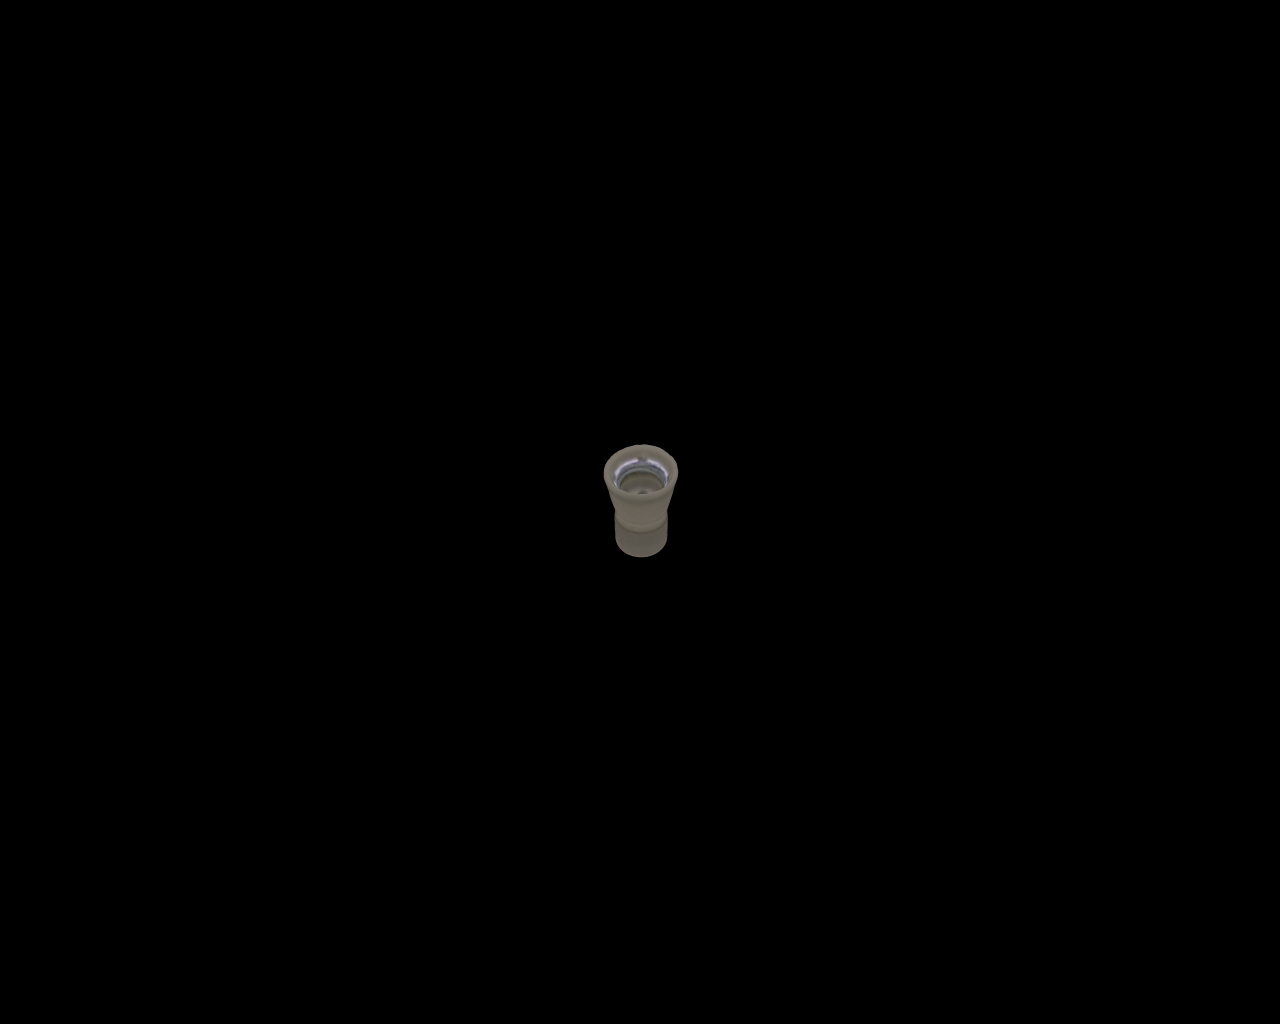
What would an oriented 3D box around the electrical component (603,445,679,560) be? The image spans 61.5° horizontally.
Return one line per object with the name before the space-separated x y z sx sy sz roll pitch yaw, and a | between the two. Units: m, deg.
electrical component | 0.001 -0.003 0.650 0.044 0.044 0.065 0 -44 0
